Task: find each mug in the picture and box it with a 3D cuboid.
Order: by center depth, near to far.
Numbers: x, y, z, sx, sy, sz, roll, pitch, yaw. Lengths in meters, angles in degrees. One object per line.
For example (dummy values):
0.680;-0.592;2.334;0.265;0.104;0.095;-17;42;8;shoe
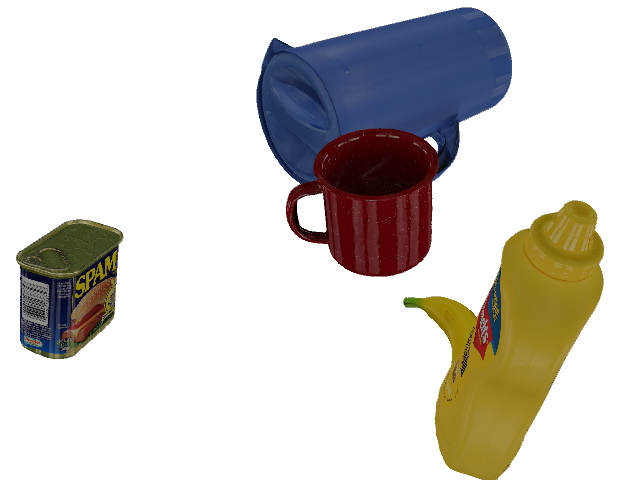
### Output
0.032;-0.025;0.812;0.117;0.081;0.093;-9;39;-5;mug

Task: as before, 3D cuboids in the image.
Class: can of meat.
-0.213;0.041;0.909;0.057;0.084;0.102;15;26;14;can of meat

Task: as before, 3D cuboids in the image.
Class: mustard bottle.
0.118;0.051;0.621;0.058;0.192;0.096;18;45;3;mustard bottle

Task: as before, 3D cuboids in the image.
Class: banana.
0.141;0.113;1.110;0.069;0.037;0.198;-25;31;6;banana

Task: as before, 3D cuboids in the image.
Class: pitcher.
0.073;-0.140;1.040;0.242;0.149;0.145;-23;31;-30;pitcher
